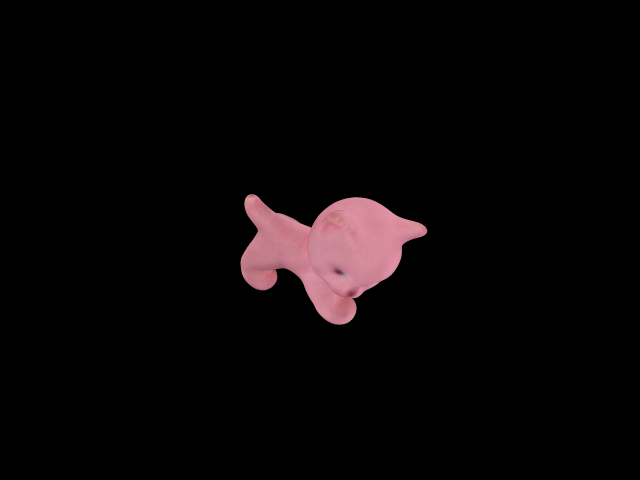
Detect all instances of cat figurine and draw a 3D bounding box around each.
[{"bbox_3d":[0.004,0.001,0.400,0.127,0.118,0.067,21,62,12],"label":"cat figurine"}]
